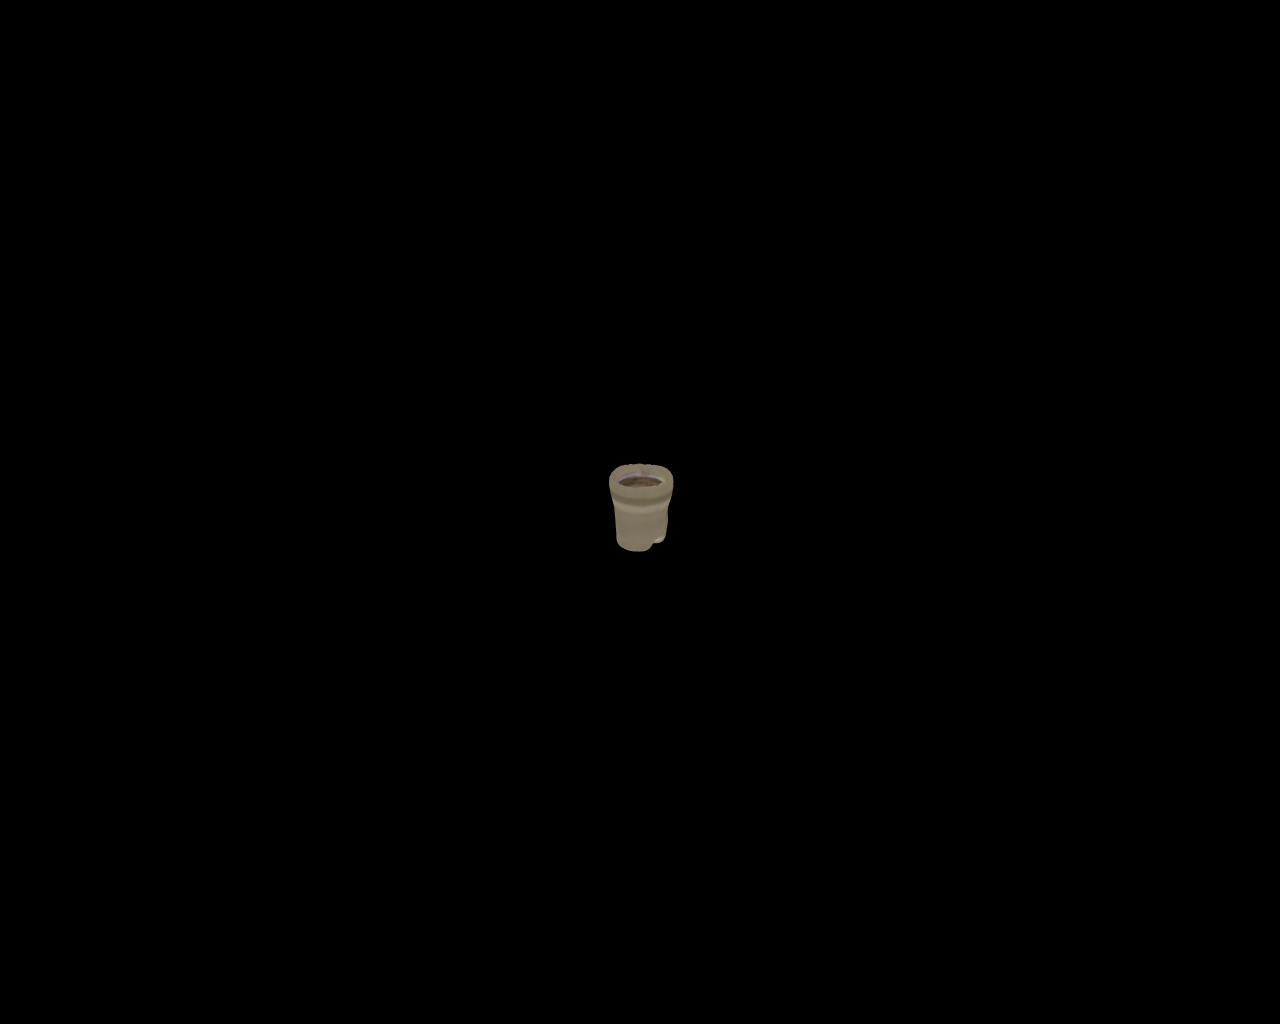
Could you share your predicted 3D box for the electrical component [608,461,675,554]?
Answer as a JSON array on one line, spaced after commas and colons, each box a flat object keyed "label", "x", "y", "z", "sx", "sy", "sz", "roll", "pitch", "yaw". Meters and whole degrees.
[{"label": "electrical component", "x": 0.001, "y": -0.003, "z": 0.650, "sx": 0.040, "sy": 0.046, "sz": 0.040, "roll": 0, "pitch": 26, "yaw": 0}]
